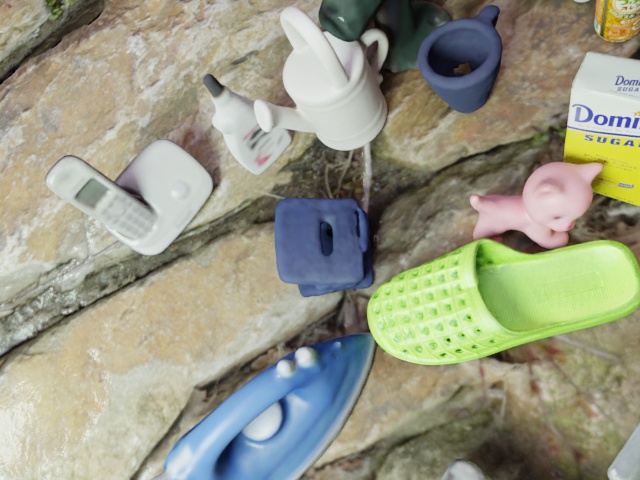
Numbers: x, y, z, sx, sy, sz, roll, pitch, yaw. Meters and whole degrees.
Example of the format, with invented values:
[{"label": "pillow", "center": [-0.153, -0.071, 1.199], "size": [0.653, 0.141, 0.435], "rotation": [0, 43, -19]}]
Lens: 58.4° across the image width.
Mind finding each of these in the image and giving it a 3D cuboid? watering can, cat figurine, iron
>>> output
[{"label": "watering can", "center": [0.003, -0.187, 0.669], "size": [0.100, 0.194, 0.173], "rotation": [28, 82, 28]}, {"label": "cat figurine", "center": [0.214, -0.038, 0.575], "size": [0.127, 0.118, 0.067], "rotation": [-3, 69, 20]}, {"label": "iron", "center": [-0.055, 0.173, 0.583], "size": [0.258, 0.142, 0.118], "rotation": [-45, 61, 0]}]

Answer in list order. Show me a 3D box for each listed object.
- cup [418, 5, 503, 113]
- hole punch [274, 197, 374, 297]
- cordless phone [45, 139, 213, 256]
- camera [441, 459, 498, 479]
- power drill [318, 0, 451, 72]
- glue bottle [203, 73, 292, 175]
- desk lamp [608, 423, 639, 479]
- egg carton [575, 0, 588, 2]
[{"label": "cup", "center": [0.174, -0.203, 0.667], "size": [0.091, 0.095, 0.118], "rotation": [32, 84, 28]}, {"label": "hole punch", "center": [0.006, 0.002, 0.654], "size": [0.101, 0.091, 0.108], "rotation": [-11, 67, 17]}, {"label": "cordless phone", "center": [-0.236, -0.073, 0.722], "size": [0.094, 0.185, 0.147], "rotation": [36, 86, 28]}, {"label": "camera", "center": [0.145, 0.282, 0.487], "size": [0.142, 0.101, 0.137], "rotation": [28, 82, 28]}, {"label": "power drill", "center": [0.092, -0.310, 0.674], "size": [0.075, 0.209, 0.230], "rotation": [29, 82, 28]}, {"label": "glue bottle", "center": [-0.097, -0.148, 0.705], "size": [0.037, 0.173, 0.078], "rotation": [39, 87, 29]}, {"label": "desk lamp", "center": [0.268, 0.185, 0.413], "size": [0.117, 0.214, 0.203], "rotation": [33, 84, 28]}, {"label": "egg carton", "center": [0.306, -0.363, 0.692], "size": [0.107, 0.070, 0.150], "rotation": [16, 76, 25]}]
